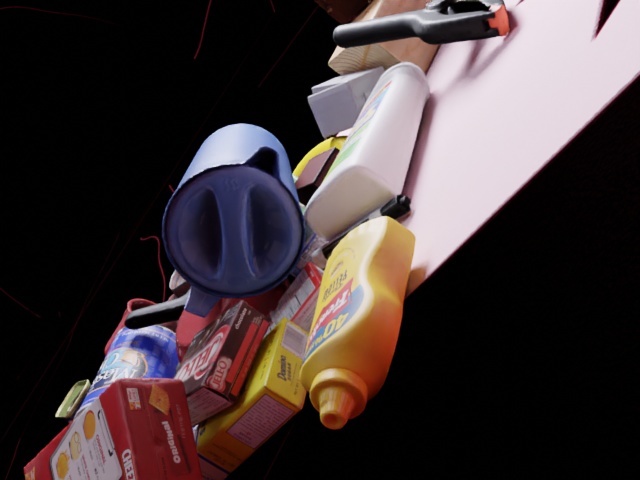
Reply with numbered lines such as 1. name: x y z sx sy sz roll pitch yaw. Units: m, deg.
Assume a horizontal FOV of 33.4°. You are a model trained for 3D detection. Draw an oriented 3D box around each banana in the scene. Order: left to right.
1. banana: 0.010 -0.089 1.275 0.198 0.037 0.069 -32 40 59

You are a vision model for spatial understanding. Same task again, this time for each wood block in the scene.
1. wood block: 0.103 -0.274 1.277 0.091 0.090 0.206 -29 29 58

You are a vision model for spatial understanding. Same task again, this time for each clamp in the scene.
1. clamp: -0.145 0.078 1.259 0.171 0.120 0.039 -46 -27 -23
2. clamp: 0.117 -0.229 1.109 0.164 0.036 0.210 -26 25 -14

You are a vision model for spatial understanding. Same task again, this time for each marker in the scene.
1. marker: 0.039 -0.008 0.994 0.121 0.020 0.020 -35 23 36

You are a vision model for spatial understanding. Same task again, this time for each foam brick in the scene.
1. foam brick: 0.010 -0.062 1.172 0.051 0.053 0.078 -60 14 -17

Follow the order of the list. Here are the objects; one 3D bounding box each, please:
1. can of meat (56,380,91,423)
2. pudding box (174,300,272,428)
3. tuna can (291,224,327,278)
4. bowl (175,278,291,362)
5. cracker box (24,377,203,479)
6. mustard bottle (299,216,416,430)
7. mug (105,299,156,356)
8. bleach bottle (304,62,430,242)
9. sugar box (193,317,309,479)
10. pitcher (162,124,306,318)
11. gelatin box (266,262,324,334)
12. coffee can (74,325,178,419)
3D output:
1. can of meat: -0.303 0.237 1.450 0.057 0.084 0.102 -60 15 -20
2. pudding box: -0.095 0.114 0.952 0.114 0.039 0.090 -40 21 54
3. tuna can: -0.007 0.001 1.122 0.086 0.033 0.086 -50 15 18
4. bowl: -0.104 0.088 1.137 0.162 0.055 0.162 -39 29 26
5. cracker box: -0.177 0.236 0.925 0.214 0.071 0.164 -42 55 42
6. mustard bottle: 0.025 0.069 0.812 0.096 0.058 0.191 -46 17 34
7. mug: -0.249 0.134 1.478 0.081 0.093 0.117 -56 44 15
8. bleach bottle: 0.060 -0.104 1.090 0.103 0.068 0.250 -47 14 39
9. sugar box: -0.073 0.156 0.962 0.176 0.048 0.093 -44 17 33
10. pitcher: -0.089 -0.034 1.098 0.149 0.145 0.243 -21 18 5
11. gelatin box: -0.020 0.072 1.015 0.089 0.030 0.073 -53 16 6
12. coffee can: -0.219 0.181 1.263 0.103 0.102 0.140 -45 17 36
